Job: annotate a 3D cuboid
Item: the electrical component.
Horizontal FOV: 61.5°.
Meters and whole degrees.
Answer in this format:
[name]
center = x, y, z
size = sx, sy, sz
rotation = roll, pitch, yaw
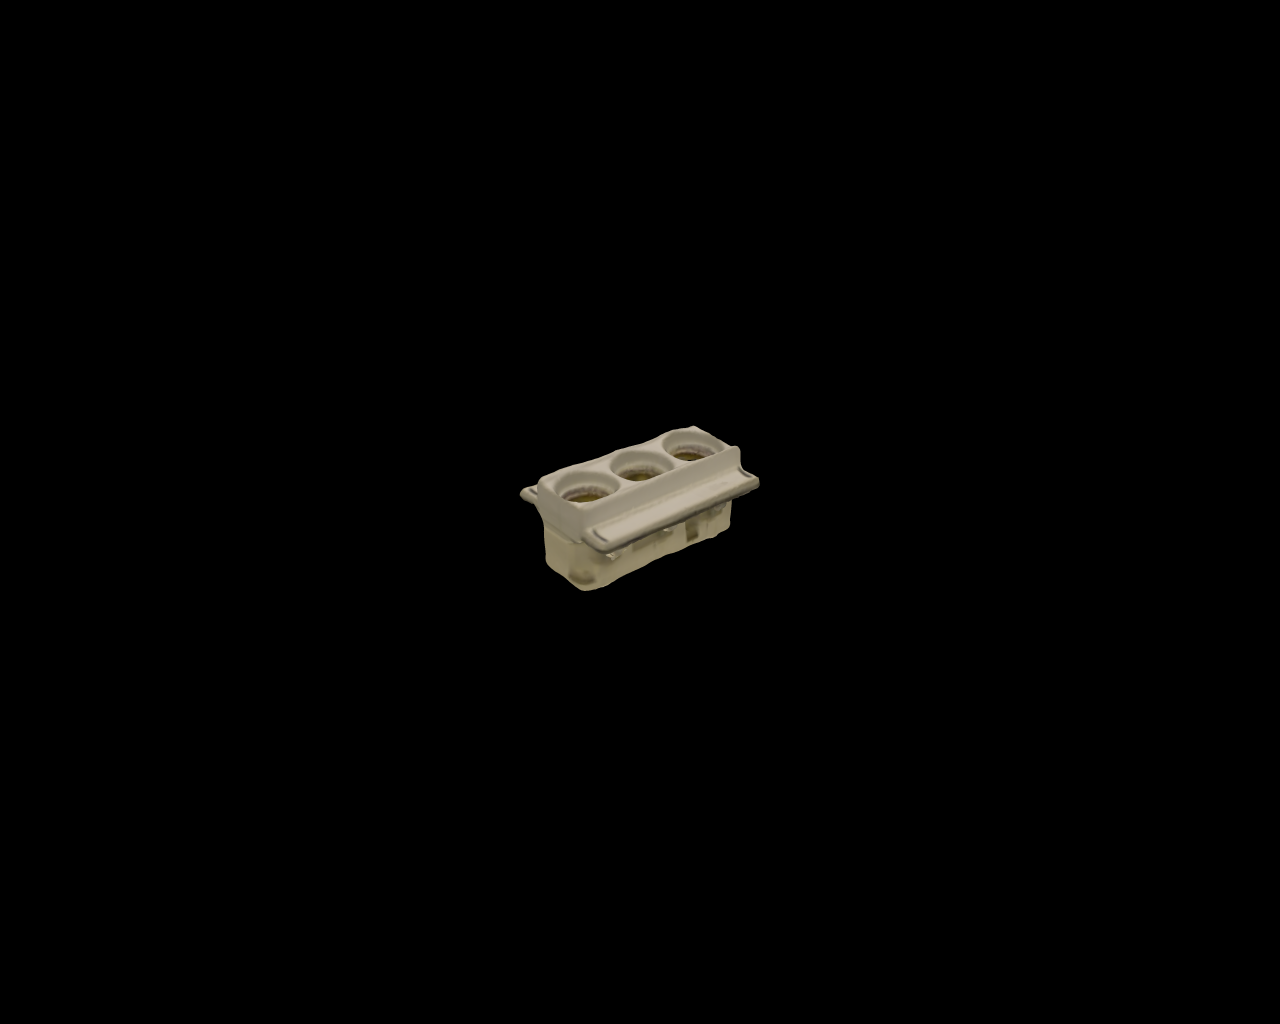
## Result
[electrical component]
center = 0.001, -0.003, 0.650
size = 0.121, 0.063, 0.079
rotation = -22, 37, -33
